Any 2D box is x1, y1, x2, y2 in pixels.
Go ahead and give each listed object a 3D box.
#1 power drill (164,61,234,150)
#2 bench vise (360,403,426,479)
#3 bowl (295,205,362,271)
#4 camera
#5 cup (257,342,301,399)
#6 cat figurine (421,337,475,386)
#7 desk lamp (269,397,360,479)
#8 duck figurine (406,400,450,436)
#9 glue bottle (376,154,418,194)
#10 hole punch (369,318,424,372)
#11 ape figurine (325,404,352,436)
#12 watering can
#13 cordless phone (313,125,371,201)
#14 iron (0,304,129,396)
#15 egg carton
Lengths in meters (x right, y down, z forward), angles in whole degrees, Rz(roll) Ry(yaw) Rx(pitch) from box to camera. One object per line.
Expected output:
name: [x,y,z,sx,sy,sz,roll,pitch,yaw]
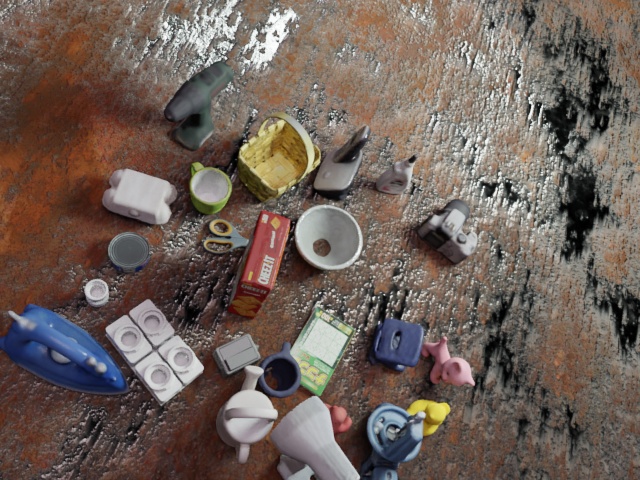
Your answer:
power drill: [-0.287,-0.304,1.331,0.075,0.208,0.230,33,62,-2]
bench vise: [0.162,0.426,1.152,0.122,0.219,0.207,1,67,-17]
bowl: [0.013,0.005,1.369,0.168,0.074,0.167,7,65,-15]
camera: [0.351,-0.036,1.483,0.143,0.100,0.137,39,62,1]
cup: [-0.091,0.278,1.205,0.092,0.095,0.118,17,63,-10]
cat figurine: [0.299,0.284,1.317,0.067,0.117,0.127,-12,71,-22]
desk lamp: [-0.010,0.418,1.103,0.118,0.213,0.203,-32,80,-27]
duck figurine: [0.240,0.391,1.269,0.105,0.086,0.077,-18,74,-24]
glue bottle: [0.207,-0.172,1.453,0.078,0.173,0.037,5,66,-15]
hole punch: [0.175,0.239,1.311,0.101,0.091,0.109,22,62,-7]
ape figurine: [0.031,0.375,1.204,0.076,0.092,0.078,-35,81,-27]
watering can: [-0.141,0.335,1.108,0.101,0.194,0.173,-12,71,-22]
cordless phone: [0.062,-0.194,1.409,0.094,0.185,0.148,23,62,-7]
iron: [-0.475,0.212,1.083,0.258,0.141,0.119,30,62,-4]
egg carton: [-0.402,-0.095,1.281,0.150,0.069,0.107,16,63,-11]
